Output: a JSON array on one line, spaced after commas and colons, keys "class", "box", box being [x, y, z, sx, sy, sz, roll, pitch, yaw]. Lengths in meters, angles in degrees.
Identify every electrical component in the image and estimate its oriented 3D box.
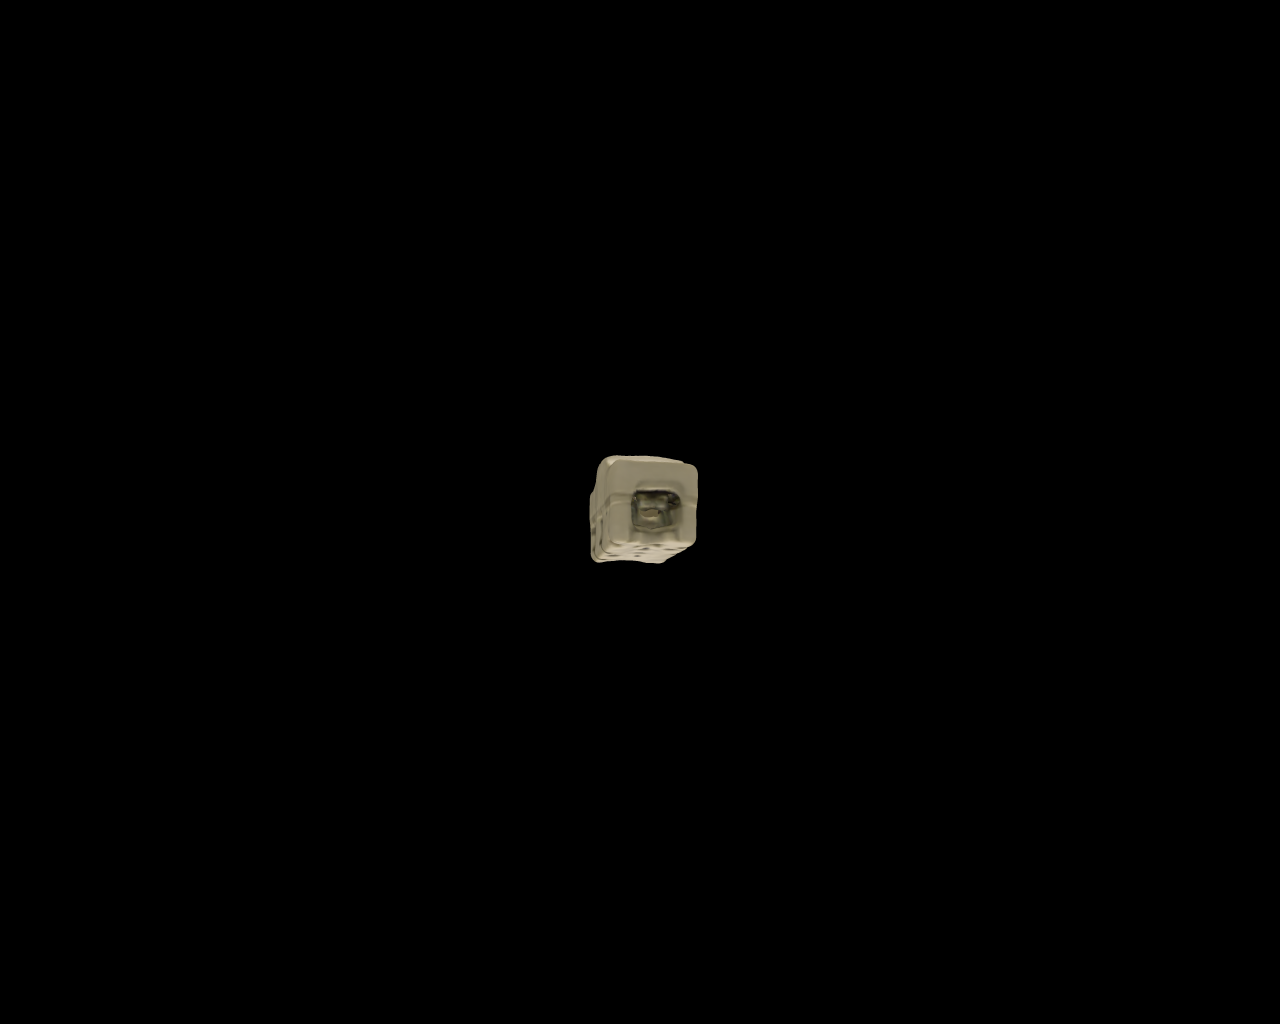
[{"class": "electrical component", "box": [0.001, -0.003, 0.650, 0.050, 0.055, 0.089, 2, -12, -11]}]
